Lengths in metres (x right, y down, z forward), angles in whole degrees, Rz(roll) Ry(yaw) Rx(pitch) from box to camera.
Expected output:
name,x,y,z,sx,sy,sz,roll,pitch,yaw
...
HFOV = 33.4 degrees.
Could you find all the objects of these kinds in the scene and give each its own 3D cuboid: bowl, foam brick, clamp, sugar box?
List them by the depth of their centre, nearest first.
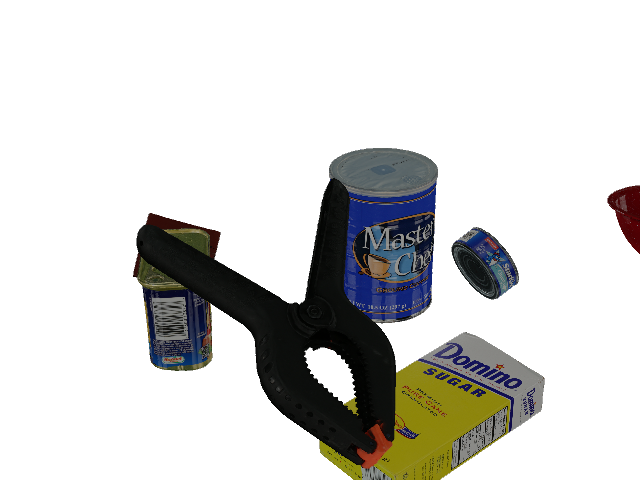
name,x,y,z,sx,sy,sz,roll,pitch,yaw
clamp,-0.021,0.054,0.703,0.164,0.210,0.036,-10,-29,-26
sugar box,0.094,0.144,0.887,0.175,0.048,0.093,-29,41,-31
bowl,0.359,-0.010,1.034,0.162,0.055,0.162,0,18,0
foam brick,-0.147,0.014,1.094,0.078,0.051,0.053,16,27,-6

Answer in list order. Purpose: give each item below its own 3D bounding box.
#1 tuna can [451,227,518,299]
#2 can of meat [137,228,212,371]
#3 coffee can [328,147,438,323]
name,x,y,z,sx,sy,sz,roll,pitch,yaw
tuna can,0.197,0.028,1.283,0.033,0.086,0.086,-36,10,-14
can of meat,-0.119,0.049,0.894,0.057,0.084,0.102,-3,26,-4
coffee can,0.060,-0.006,1.032,0.103,0.140,0.103,-1,27,0
